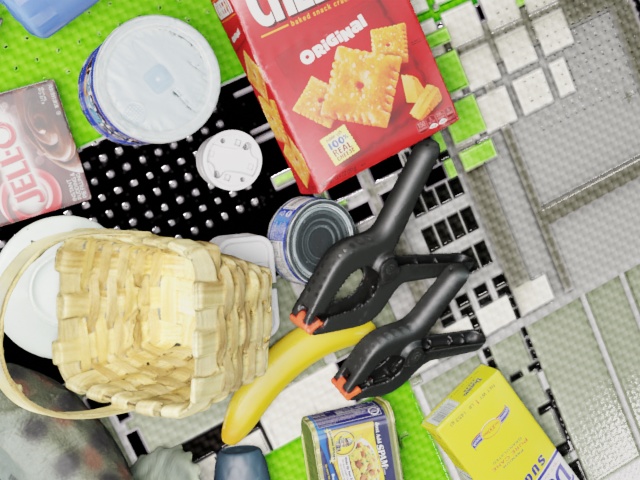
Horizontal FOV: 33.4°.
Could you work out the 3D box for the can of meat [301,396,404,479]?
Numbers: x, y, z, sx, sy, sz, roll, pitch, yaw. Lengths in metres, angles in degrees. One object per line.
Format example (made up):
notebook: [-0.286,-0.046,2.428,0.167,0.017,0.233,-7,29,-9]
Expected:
can of meat: [0.031,0.213,1.046,0.083,0.057,0.102,-11,97,-15]

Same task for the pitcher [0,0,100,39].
pitcher: [-0.184,-0.291,0.903,0.243,0.149,0.145,-39,109,-1]

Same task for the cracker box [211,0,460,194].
cracker box: [0.016,-0.173,1.007,0.164,0.072,0.213,-27,101,-15]

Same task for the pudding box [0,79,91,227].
pudding box: [-0.262,-0.076,0.941,0.090,0.039,0.113,-19,99,-16]

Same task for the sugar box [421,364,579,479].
sugar box: [0.192,0.225,1.105,0.093,0.048,0.176,-41,103,-12]

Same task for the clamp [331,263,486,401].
clamp: [0.093,0.108,1.057,0.171,0.039,0.120,-36,128,-4]

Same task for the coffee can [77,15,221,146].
coffee can: [-0.151,-0.133,0.919,0.102,0.140,0.103,-1,94,-18]

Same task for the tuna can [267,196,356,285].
tuna can: [-0.007,0.001,1.018,0.085,0.034,0.086,-4,96,-36]

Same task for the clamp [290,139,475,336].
clamp: [0.057,0.011,1.011,0.209,0.036,0.164,-32,127,-22]

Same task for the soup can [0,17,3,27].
soup can: [-0.329,-0.184,0.897,0.102,0.069,0.068,30,84,-17]

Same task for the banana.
banana: [-0.019,0.123,1.034,0.197,0.037,0.069,-30,102,-14]
